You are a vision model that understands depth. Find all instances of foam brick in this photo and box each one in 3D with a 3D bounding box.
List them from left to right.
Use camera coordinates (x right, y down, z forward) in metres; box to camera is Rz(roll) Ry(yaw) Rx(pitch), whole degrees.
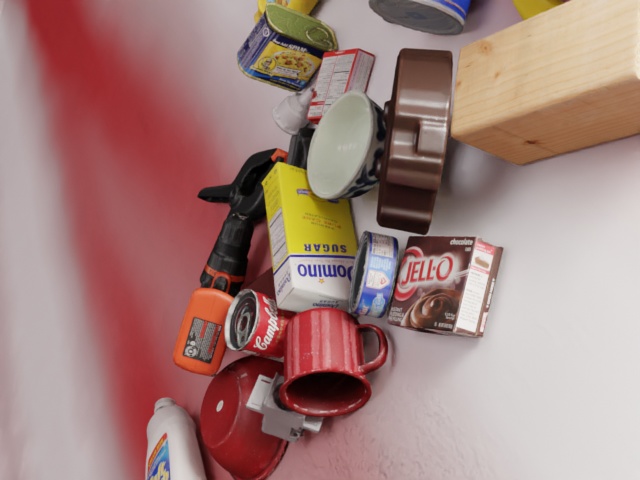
[{"bbox_3d":[-0.049,0.071,1.237,0.078,0.052,0.051,-37,45,43],"label":"foam brick"}]

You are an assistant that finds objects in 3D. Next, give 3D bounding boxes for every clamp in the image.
[{"bbox_3d":[-0.104,-0.058,1.406,0.210,0.036,0.164,-48,38,31],"label":"clamp"}]

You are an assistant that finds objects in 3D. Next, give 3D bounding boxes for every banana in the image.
[{"bbox_3d":[0.211,-0.221,0.977,0.198,0.037,0.070,-118,43,-58],"label":"banana"}]

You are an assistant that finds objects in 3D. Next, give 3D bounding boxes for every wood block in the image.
[{"bbox_3d":[0.212,-0.134,0.885,0.207,0.090,0.090,-14,63,55],"label":"wood block"}]

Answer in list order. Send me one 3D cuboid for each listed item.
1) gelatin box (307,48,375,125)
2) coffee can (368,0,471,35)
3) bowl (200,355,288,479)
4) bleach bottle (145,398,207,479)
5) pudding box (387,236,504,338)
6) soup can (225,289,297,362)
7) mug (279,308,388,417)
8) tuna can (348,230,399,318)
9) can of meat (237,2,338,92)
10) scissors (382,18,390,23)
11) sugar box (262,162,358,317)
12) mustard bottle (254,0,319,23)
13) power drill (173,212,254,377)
[{"bbox_3d":[0.024,-0.181,1.271,0.073,0.030,0.089,7,81,58],"label":"gelatin box"},{"bbox_3d":[0.119,-0.298,1.109,0.103,0.102,0.140,12,84,59],"label":"coffee can"},{"bbox_3d":[-0.094,0.200,1.239,0.162,0.055,0.162,-34,47,46],"label":"bowl"},{"bbox_3d":[-0.182,0.303,1.323,0.103,0.068,0.251,-54,33,27],"label":"bleach bottle"},{"bbox_3d":[0.115,0.043,0.999,0.114,0.039,0.090,1,76,59],"label":"pudding box"},{"bbox_3d":[-0.044,0.099,1.164,0.069,0.102,0.068,-34,47,46],"label":"soup can"},{"bbox_3d":[0.015,0.119,1.085,0.117,0.093,0.081,-21,48,22],"label":"mug"},{"bbox_3d":[0.054,0.035,1.076,0.086,0.033,0.086,-170,91,-85],"label":"tuna can"},{"bbox_3d":[-0.043,-0.239,1.342,0.084,0.101,0.057,-50,39,36],"label":"can of meat"},{"bbox_3d":[0.117,-0.345,1.221,0.202,0.016,0.096,-63,32,15],"label":"scissors"},{"bbox_3d":[-0.007,0.001,1.164,0.048,0.093,0.176,-52,36,39],"label":"sugar box"},{"bbox_3d":[-0.032,-0.337,1.414,0.192,0.058,0.096,-44,46,39],"label":"mustard bottle"},{"bbox_3d":[-0.123,0.069,1.286,0.187,0.057,0.184,-80,6,-76],"label":"power drill"}]
